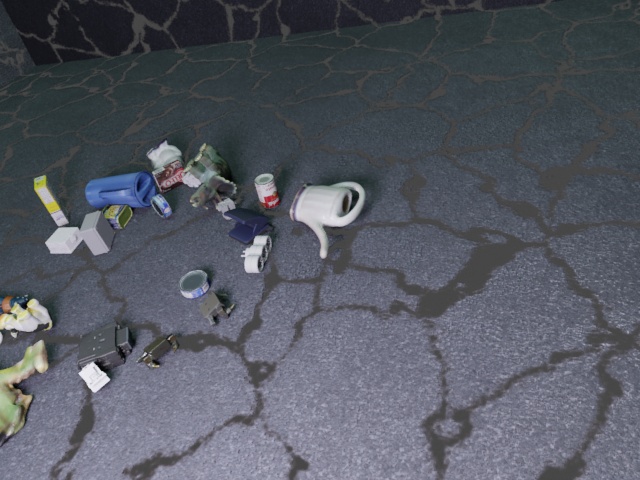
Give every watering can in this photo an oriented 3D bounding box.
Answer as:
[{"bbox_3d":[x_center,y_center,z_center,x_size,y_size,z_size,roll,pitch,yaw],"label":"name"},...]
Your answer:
[{"bbox_3d":[0.005,-0.080,1.585,0.225,0.101,0.355,8,42,27],"label":"watering can"}]

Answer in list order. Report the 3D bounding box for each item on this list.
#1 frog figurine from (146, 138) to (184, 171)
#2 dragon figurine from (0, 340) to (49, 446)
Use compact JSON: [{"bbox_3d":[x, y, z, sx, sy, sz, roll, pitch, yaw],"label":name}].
[{"bbox_3d":[-0.605,-0.314,2.083,0.160,0.120,0.140,40,44,5],"label":"frog figurine"},{"bbox_3d":[-0.822,0.412,1.233,0.243,0.119,0.419,15,54,21],"label":"dragon figurine"}]
